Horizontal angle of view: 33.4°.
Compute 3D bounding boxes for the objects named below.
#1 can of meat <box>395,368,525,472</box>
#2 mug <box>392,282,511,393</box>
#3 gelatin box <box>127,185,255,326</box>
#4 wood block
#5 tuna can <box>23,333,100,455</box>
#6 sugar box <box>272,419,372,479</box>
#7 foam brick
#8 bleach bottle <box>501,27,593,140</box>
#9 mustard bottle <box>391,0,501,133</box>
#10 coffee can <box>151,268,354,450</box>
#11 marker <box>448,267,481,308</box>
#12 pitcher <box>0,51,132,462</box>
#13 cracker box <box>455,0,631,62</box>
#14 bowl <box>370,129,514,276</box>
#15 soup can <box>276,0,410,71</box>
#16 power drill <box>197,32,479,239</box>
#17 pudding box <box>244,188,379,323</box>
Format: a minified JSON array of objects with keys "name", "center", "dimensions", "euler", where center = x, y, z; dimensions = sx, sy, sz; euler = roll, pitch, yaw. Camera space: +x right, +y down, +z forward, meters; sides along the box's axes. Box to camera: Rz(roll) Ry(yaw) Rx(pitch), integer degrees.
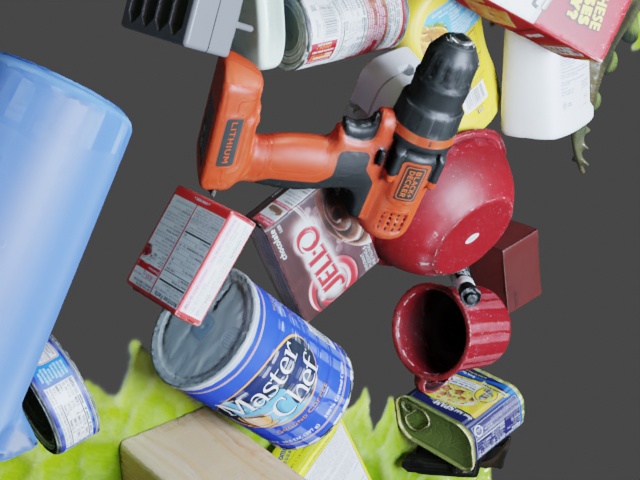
[{"name":"can of meat","center":[0.141,0.172,1.067],"dimensions":[0.083,0.102,0.057],"euler":[-31,126,-32]},{"name":"mug","center":[0.127,0.097,1.033],"dimensions":[0.081,0.093,0.117],"euler":[-1,115,-47]},{"name":"gelatin box","center":[-0.098,0.011,0.806],"dimensions":[0.030,0.073,0.089],"euler":[31,86,-45]},{"name":"wood block","center":[-0.064,0.224,0.833],"dimensions":[0.090,0.206,0.091],"euler":[-18,119,-35]},{"name":"tuna can","center":[-0.192,0.108,0.755],"dimensions":[0.033,0.086,0.086],"euler":[-29,125,-28]},{"name":"sugar box","center":[0.007,0.247,1.010],"dimensions":[0.093,0.048,0.176],"euler":[-50,137,-33]},{"name":"foam brick","center":[0.186,0.025,1.079],"dimensions":[0.052,0.051,0.078],"euler":[-27,123,-29]},{"name":"bleach bottle","center":[0.201,-0.221,0.937],"dimensions":[0.102,0.068,0.251],"euler":[-30,123,-51]},{"name":"mustard bottle","center":[0.100,-0.178,0.913],"dimensions":[0.096,0.058,0.191],"euler":[-41,130,-27]},{"name":"coffee can","center":[-0.053,0.098,0.862],"dimensions":[0.140,0.103,0.103],"euler":[40,80,-44]},{"name":"marker","center":[0.132,0.036,0.995],"dimensions":[0.020,0.121,0.020],"euler":[0,106,-2]},{"name":"pitcher","center":[-0.224,0.006,0.666],"dimensions":[0.149,0.145,0.243],"euler":[30,83,-57]},{"name":"cracker box","center":[0.154,-0.257,0.825],"dimensions":[0.213,0.072,0.164],"euler":[23,96,-20]},{"name":"bowl","center":[0.121,-0.020,0.959],"dimensions":[0.162,0.055,0.162],"euler":[-29,148,-20]},{"name":"soup can","center":[0.010,-0.173,0.828],"dimensions":[0.102,0.069,0.068],"euler":[-20,120,-34]},{"name":"power drill","center":[0.010,-0.086,0.795],"dimensions":[0.187,0.057,0.185],"euler":[9,128,-15]},{"name":"pudding box","center":[-0.006,0.001,0.907],"dimensions":[0.090,0.039,0.113],"euler":[-41,129,-21]}]
